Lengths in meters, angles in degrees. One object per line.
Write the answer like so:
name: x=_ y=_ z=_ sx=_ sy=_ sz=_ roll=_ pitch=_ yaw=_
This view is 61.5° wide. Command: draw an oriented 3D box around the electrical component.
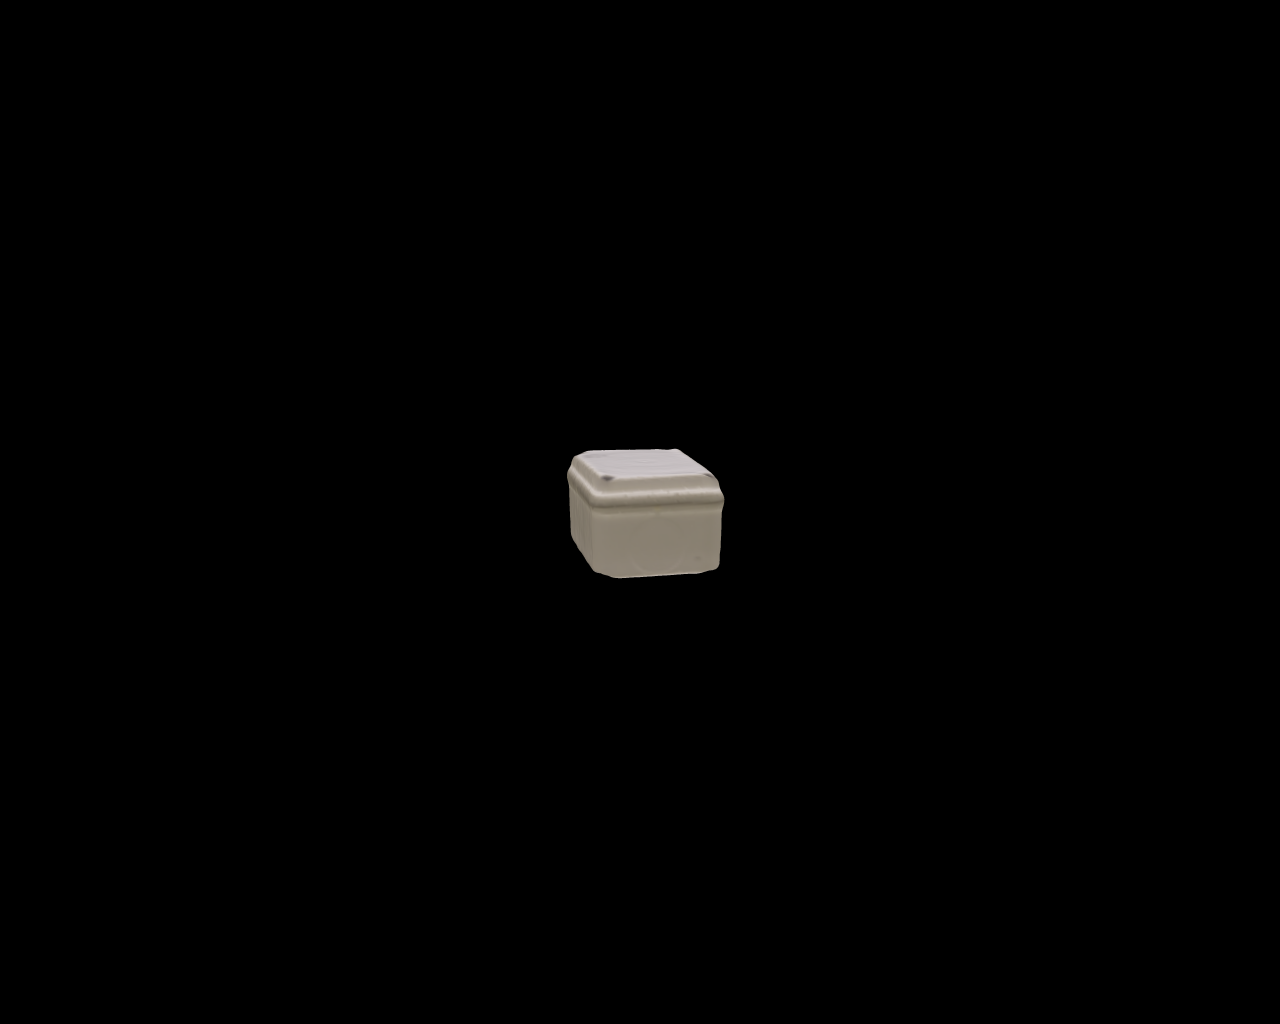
electrical component: x=0.001 y=-0.003 z=0.650 sx=0.078 sy=0.057 sz=0.113 roll=-2 pitch=12 yaw=-11
